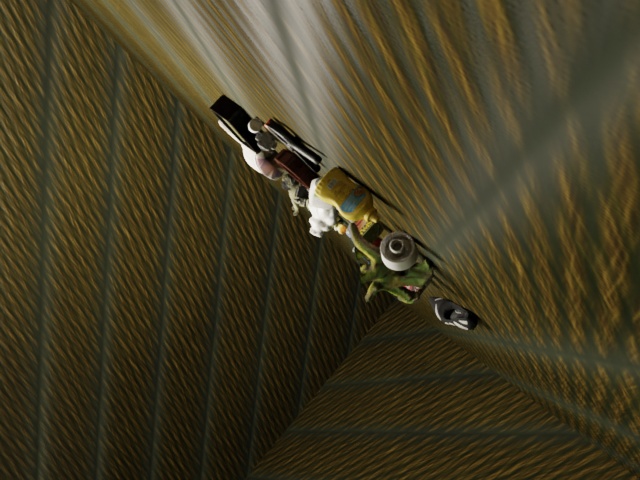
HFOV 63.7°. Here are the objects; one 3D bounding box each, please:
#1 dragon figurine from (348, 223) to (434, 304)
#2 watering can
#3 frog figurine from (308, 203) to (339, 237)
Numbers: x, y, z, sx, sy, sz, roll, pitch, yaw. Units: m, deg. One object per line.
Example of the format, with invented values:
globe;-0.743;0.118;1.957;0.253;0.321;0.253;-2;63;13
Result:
dragon figurine;0.235;0.084;1.626;0.401;0.242;0.125;72;-163;-46
watering can;-0.270;-0.362;2.133;0.342;0.104;0.227;42;176;-37
frog figurine;0.006;-0.098;1.951;0.139;0.160;0.121;40;174;20
